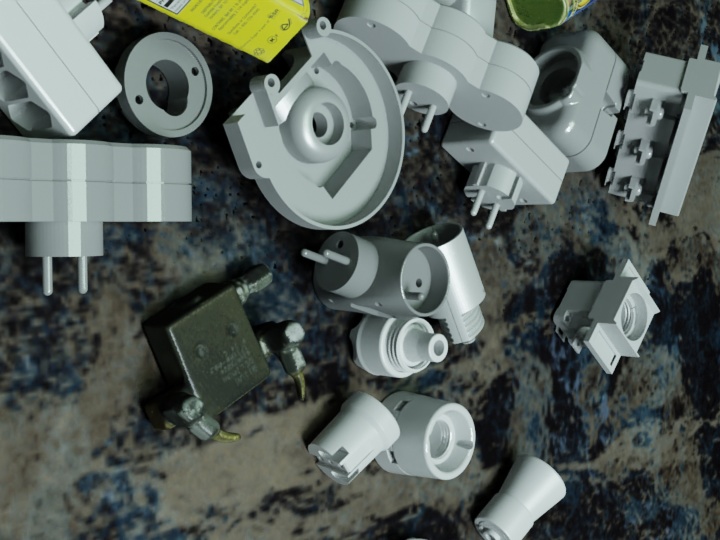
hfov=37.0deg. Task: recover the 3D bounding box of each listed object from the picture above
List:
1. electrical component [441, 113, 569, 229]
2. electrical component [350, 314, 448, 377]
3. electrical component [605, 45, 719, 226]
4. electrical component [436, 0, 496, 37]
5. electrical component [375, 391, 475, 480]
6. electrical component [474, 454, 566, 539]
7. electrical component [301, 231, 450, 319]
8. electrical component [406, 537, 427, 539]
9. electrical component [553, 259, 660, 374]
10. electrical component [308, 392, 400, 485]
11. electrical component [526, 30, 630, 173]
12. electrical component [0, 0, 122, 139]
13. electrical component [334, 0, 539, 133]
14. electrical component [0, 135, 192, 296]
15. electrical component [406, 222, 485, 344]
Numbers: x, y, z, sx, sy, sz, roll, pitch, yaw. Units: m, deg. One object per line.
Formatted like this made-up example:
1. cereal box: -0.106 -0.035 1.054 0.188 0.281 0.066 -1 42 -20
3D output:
1. electrical component: 0.097 -0.066 0.757 0.083 0.047 0.075 37 67 -38
2. electrical component: 0.027 0.047 0.682 0.043 0.062 0.043 -2 93 -44
3. electrical component: 0.235 -0.107 0.841 0.121 0.063 0.078 90 20 -49
4. electrical component: 0.058 -0.191 0.718 0.079 0.043 0.077 9 85 -44
5. electrical component: 0.043 0.110 0.709 0.055 0.047 0.055 -2 93 -44
6. electrical component: 0.114 0.173 0.786 0.065 0.044 0.044 -43 120 -29
7. electrical component: 0.000 0.000 0.644 0.079 0.077 0.043 21 77 -42
8. electrical component: 0.047 0.209 0.703 0.043 0.081 0.043 -12 131 -15
9. electrical component: 0.190 0.035 0.837 0.042 0.064 0.081 51 59 -33
10. electrical component: -0.004 0.105 0.671 0.046 0.040 0.040 -43 120 -27
11. electrical component: 0.157 -0.129 0.807 0.059 0.054 0.095 34 68 -39
12. electrical component: -0.150 -0.118 0.517 0.075 0.047 0.083 -52 124 -29
13. electrical component: 0.044 -0.123 0.679 0.138 0.052 0.073 27 72 -20
14. electrical component: -0.144 -0.025 0.522 0.138 0.052 0.073 -3 93 -44
15. electrical component: 0.061 0.013 0.727 0.043 0.043 0.081 -38 116 -37
